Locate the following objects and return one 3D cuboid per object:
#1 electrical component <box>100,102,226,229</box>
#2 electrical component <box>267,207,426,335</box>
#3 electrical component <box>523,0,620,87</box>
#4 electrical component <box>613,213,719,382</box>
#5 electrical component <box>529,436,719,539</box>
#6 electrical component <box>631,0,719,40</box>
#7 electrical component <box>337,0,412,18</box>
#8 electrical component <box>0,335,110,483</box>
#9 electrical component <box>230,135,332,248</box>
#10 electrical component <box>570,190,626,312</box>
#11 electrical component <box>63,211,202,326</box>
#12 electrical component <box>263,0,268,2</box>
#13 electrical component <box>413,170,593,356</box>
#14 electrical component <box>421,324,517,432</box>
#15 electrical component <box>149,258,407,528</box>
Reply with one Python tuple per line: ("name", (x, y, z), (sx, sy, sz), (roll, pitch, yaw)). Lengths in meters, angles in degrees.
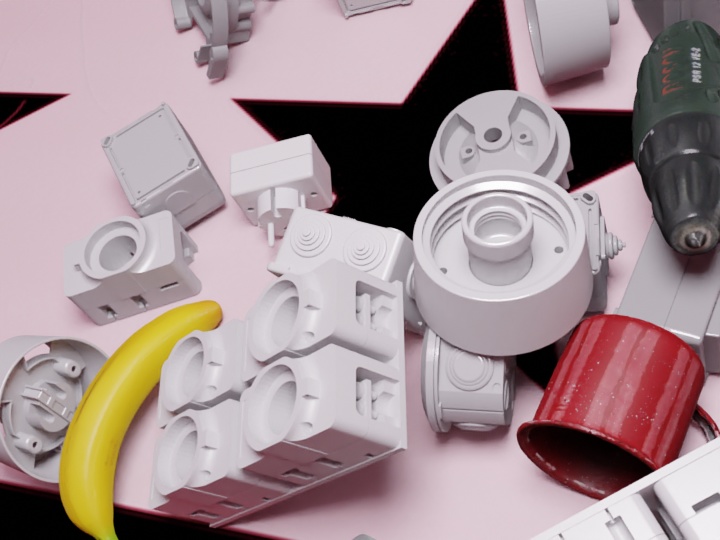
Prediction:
("electrical component", (-0.155, -0.079, 0.846), (0.062, 0.061, 0.096), (-32, 55, -1))
("electrical component", (0.000, 0.000, 0.719), (0.100, 0.100, 0.048), (15, 79, 27))
("electrical component", (0.154, -0.192, 0.779), (0.060, 0.108, 0.108), (-10, 57, 7))
("electrical component", (0.201, 0.013, 0.659), (0.061, 0.061, 0.096), (15, 66, 27))
("electrical component", (0.167, 0.152, 0.560), (0.186, 0.105, 0.060), (-29, 55, 1))
("electrical component", (0.228, -0.214, 0.759), (0.057, 0.113, 0.078), (-19, 55, 5))
("electrical component", (0.002, -0.267, 0.883), (0.062, 0.096, 0.061), (-10, 56, 15))
("electrical component", (-0.218, 0.093, 0.743), (0.064, 0.099, 0.099), (7, 62, 30))
("electrical component", (-0.058, -0.051, 0.803), (0.066, 0.047, 0.076), (-13, 58, 13))
("electrical component", (0.125, -0.008, 0.700), (0.096, 0.061, 0.061), (-4, 58, 17))
("electrical component", (-0.173, -0.003, 0.809), (0.089, 0.055, 0.050), (-18, 55, 9))
("electrical component", (-0.078, -0.266, 0.943), (0.077, 0.044, 0.079), (9, 63, 25))
("electrical component", (0.082, -0.011, 0.630), (0.108, 0.060, 0.108), (-6, 51, 7))
("electrical component", (0.068, 0.061, 0.668), (0.051, 0.080, 0.080), (1, 60, 15))
("electrical component", (-0.058, 0.079, 0.657), (0.186, 0.060, 0.105), (-31, 48, 41))
